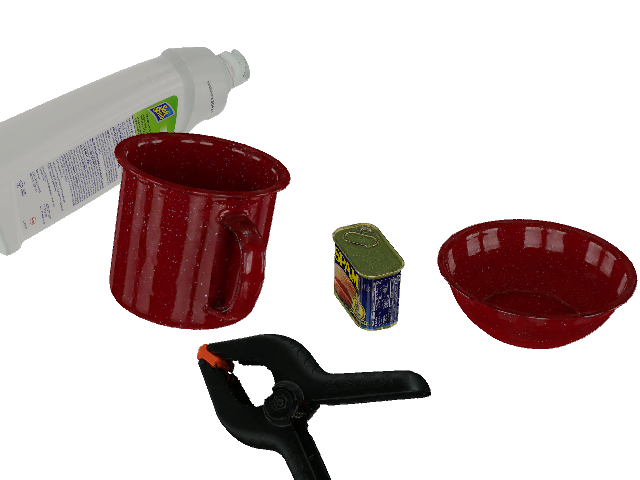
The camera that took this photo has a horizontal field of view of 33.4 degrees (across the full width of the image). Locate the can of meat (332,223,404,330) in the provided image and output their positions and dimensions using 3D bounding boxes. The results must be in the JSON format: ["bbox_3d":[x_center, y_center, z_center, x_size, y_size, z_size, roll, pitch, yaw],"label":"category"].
[{"bbox_3d":[0.053,0.043,1.229,0.057,0.084,0.102,-13,37,-18],"label":"can of meat"}]

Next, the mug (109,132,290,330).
[{"bbox_3d":[-0.062,0.000,0.564,0.093,0.081,0.117,-4,27,-35],"label":"mug"}]

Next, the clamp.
[{"bbox_3d":[-0.019,0.124,0.723,0.172,0.120,0.039,16,-15,33],"label":"clamp"}]

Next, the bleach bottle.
[{"bbox_3d":[-0.168,-0.088,0.877,0.250,0.068,0.103,-30,-29,-23],"label":"bleach bottle"}]

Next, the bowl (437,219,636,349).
[{"bbox_3d":[0.175,0.042,0.885,0.162,0.055,0.162,1,29,-1],"label":"bowl"}]
